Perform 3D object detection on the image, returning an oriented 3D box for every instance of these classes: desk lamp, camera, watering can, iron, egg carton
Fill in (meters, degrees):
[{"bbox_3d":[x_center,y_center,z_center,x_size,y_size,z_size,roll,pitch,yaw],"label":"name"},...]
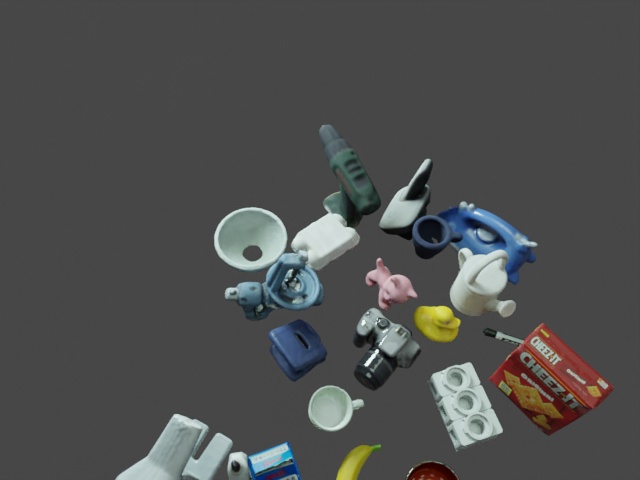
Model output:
[{"bbox_3d":[-0.260,0.403,1.012,0.117,0.213,0.203,25,61,12],"label":"desk lamp"},{"bbox_3d":[0.122,0.233,1.200,0.143,0.101,0.137,36,64,18],"label":"camera"},{"bbox_3d":[0.360,0.088,1.245,0.172,0.194,0.101,39,65,19],"label":"watering can"},{"bbox_3d":[0.386,-0.019,1.341,0.257,0.141,0.119,37,64,18],"label":"iron"},{"bbox_3d":[0.012,0.005,1.349,0.150,0.069,0.107,-34,66,-21],"label":"egg carton"}]

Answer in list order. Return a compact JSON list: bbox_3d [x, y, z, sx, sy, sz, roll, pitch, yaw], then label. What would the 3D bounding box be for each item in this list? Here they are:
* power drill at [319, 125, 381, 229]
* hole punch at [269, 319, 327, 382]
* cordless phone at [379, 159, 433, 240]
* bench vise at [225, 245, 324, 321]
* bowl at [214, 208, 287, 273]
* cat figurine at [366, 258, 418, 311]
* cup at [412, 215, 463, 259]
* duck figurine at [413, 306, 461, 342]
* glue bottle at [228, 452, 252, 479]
[{"bbox_3d":[0.059,-0.131,1.353,0.076,0.208,0.229,-26,64,-17],"label":"power drill"},{"bbox_3d":[-0.047,0.222,1.203,0.101,0.091,0.108,-32,66,-20],"label":"hole punch"},{"bbox_3d":[0.212,-0.100,1.355,0.094,0.185,0.148,23,61,11],"label":"cordless phone"},{"bbox_3d":[-0.089,0.100,1.199,0.208,0.220,0.121,-23,63,-16],"label":"bench vise"},{"bbox_3d":[-0.159,0.012,1.333,0.167,0.075,0.167,1,59,-2],"label":"bowl"},{"bbox_3d":[0.159,0.097,1.273,0.067,0.118,0.127,-23,63,-16],"label":"cat figurine"},{"bbox_3d":[0.270,0.004,1.348,0.117,0.095,0.091,6,59,1],"label":"cup"},{"bbox_3d":[0.259,0.172,1.252,0.104,0.086,0.077,26,61,13],"label":"duck figurine"},{"bbox_3d":[-0.146,0.418,1.032,0.037,0.173,0.078,-8,60,-7],"label":"glue bottle"}]
